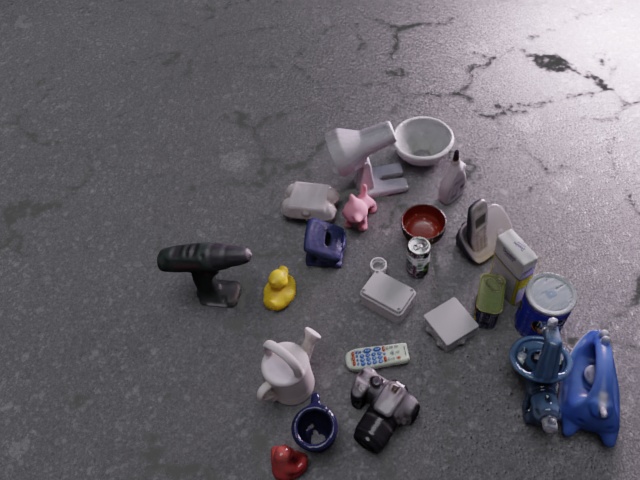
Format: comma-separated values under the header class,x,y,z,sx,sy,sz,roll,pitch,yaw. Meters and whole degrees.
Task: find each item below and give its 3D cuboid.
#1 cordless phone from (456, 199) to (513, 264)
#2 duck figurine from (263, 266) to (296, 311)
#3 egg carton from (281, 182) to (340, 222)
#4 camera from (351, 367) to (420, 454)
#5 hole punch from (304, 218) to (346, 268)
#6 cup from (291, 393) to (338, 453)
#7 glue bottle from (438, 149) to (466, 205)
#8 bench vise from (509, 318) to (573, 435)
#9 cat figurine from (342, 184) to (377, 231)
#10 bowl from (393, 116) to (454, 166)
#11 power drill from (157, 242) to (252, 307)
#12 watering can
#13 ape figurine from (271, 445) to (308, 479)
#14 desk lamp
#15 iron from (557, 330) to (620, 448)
class,x,y,z,sx,sy,sz,roll,pitch,yaw
cordless phone,0.396,-0.044,1.358,0.148,0.185,0.094,-39,60,-19
duck figurine,-0.101,0.110,1.367,0.077,0.086,0.105,17,59,17
egg carton,-0.026,-0.097,1.513,0.150,0.069,0.107,6,56,11
camera,0.114,0.349,1.167,0.142,0.101,0.137,28,63,23
hole punch,0.013,0.005,1.424,0.101,0.091,0.108,2,56,8
cup,-0.007,0.380,1.163,0.091,0.095,0.117,-3,55,4
glue bottle,0.342,-0.168,1.458,0.078,0.173,0.037,-37,59,-18
bench vise,0.452,0.259,1.120,0.121,0.220,0.207,-15,55,-4
cat figurine,0.097,-0.084,1.461,0.067,0.118,0.128,15,58,17
bowl,0.283,-0.260,1.589,0.167,0.075,0.167,-3,55,4
power drill,-0.251,0.075,1.333,0.229,0.209,0.075,3,56,9
watering can,-0.068,0.258,1.194,0.100,0.194,0.173,13,58,15
ape figurine,-0.068,0.434,1.133,0.077,0.092,0.076,35,66,26
desk lamp,0.122,-0.212,1.489,0.203,0.214,0.118,-12,55,-2
iron,0.555,0.268,1.150,0.118,0.142,0.258,11,57,14
